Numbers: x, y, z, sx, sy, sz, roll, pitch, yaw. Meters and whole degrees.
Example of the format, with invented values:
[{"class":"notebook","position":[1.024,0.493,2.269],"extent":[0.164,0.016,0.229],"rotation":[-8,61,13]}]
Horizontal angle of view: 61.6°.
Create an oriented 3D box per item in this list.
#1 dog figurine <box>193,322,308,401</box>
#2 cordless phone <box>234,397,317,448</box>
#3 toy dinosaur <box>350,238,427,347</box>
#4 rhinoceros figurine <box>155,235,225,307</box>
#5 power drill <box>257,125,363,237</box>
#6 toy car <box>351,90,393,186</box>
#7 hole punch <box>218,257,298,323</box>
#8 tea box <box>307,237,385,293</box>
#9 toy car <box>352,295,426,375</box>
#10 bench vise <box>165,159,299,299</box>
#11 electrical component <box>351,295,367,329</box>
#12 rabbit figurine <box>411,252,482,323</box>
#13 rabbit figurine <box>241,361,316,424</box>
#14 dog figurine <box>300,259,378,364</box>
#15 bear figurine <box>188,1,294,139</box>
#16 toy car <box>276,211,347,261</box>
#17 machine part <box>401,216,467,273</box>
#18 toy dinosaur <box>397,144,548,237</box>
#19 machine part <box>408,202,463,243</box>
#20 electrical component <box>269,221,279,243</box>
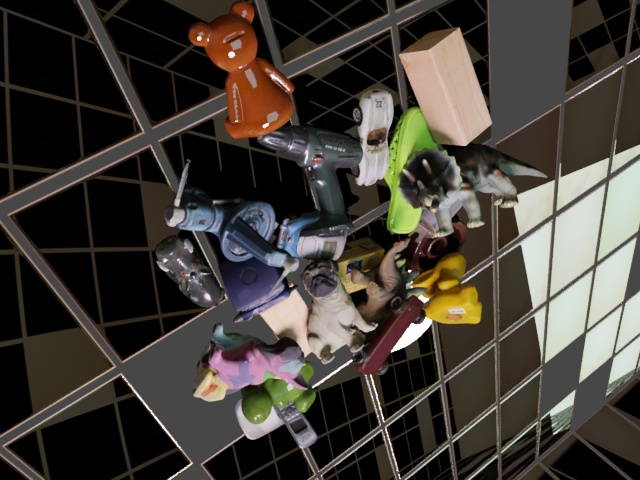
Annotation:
[{"class":"dog figurine","position":[-0.135,0.270,1.117],"extent":[0.219,0.108,0.191],"rotation":[20,115,-15]},{"class":"cordless phone","position":[-0.102,0.428,1.251],"extent":[0.146,0.184,0.088],"rotation":[-24,134,-22]},{"class":"toy dinosaur","position":[0.142,0.168,1.238],"extent":[0.198,0.105,0.470],"rotation":[-16,138,-32]},{"class":"rhinoceros figurine","position":[-0.238,0.058,0.964],"extent":[0.073,0.112,0.190],"rotation":[-35,141,-10]},{"class":"power drill","position":[-0.013,-0.110,1.006],"extent":[0.232,0.086,0.207],"rotation":[-9,87,-40]},{"class":"toy car","position":[0.106,-0.202,1.086],"extent":[0.073,0.056,0.201],"rotation":[-18,127,-27]},{"class":"hole punch","position":[-0.127,0.078,1.042],"extent":[0.142,0.116,0.092],"rotation":[-27,131,1]},{"class":"tea box","position":[0.057,0.065,1.214],"extent":[0.170,0.068,0.098],"rotation":[-16,127,-27]},{"class":"toy car","position":[0.146,0.200,1.147],"extent":[0.089,0.053,0.202],"rotation":[31,96,-32]},{"class":"bench vise","position":[-0.139,-0.016,0.913],"extent":[0.129,0.241,0.223],"rotation":[-58,150,4]},{"class":"electrical component","position":[0.055,0.189,1.300],"extent":[0.134,0.058,0.114],"rotation":[17,105,-41]},{"class":"rabbit figurine","position":[0.316,0.114,1.320],"extent":[0.121,0.162,0.173],"rotation":[37,51,-45]},{"class":"rabbit figurine","position":[-0.115,0.330,1.200],"extent":[0.170,0.159,0.121],"rotation":[-30,133,-43]},{"class":"dog figurine","position":[0.001,0.138,1.100],"extent":[0.172,0.121,0.190],"rotation":[-30,98,28]},{"class":"bear figurine","position":[-0.126,-0.264,0.855],"extent":[0.120,0.132,0.195],"rotation":[-38,115,-12]},{"class":"toy car","position":[-0.002,-0.003,1.103],"extent":[0.161,0.103,0.109],"rotation":[-3,118,-37]},{"class":"machine part","position":[0.286,0.011,1.356],"extent":[0.179,0.056,0.179],"rotation":[-19,129,-25]},{"class":"toy dinosaur","position":[0.317,-0.135,1.133],"extent":[0.405,0.131,0.192],"rotation":[-29,99,-31]},{"class":"machine part","position":[0.290,-0.088,1.263],"extent":[0.243,0.079,0.079],"rotation":[-47,135,-16]},{"class":"electrical component","position":[-0.123,-0.005,1.066],"extent":[0.063,0.021,0.094],"rotation":[24,109,-42]}]
